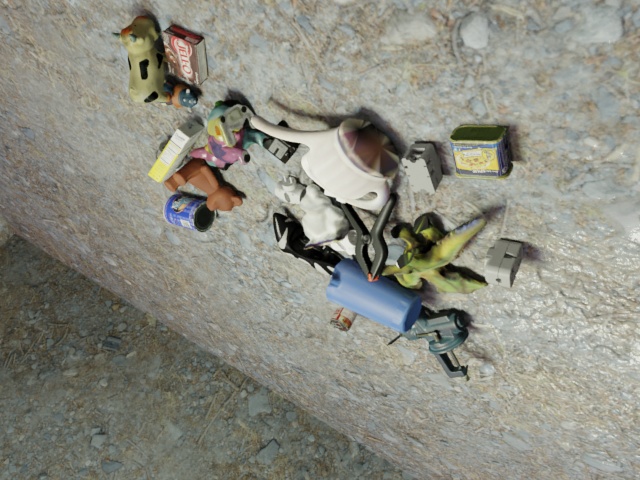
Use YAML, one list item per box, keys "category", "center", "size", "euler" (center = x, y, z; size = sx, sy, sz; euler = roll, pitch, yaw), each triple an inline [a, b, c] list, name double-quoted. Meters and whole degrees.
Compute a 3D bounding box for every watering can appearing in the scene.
- category: "watering can"
  center: [0.024, -0.185, 1.095]
  size: [0.345, 0.106, 0.221]
  euler: [37, 149, -14]

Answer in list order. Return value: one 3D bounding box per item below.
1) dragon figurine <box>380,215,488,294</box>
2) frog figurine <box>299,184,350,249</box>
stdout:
- category: "dragon figurine"
  center: [0.294, 0.055, 1.214]
  size: [0.241, 0.124, 0.406]
  euler: [29, 156, -25]
- category: "frog figurine"
  center: [0.004, -0.067, 1.323]
  size: [0.136, 0.123, 0.159]
  euler: [-13, 89, 60]
